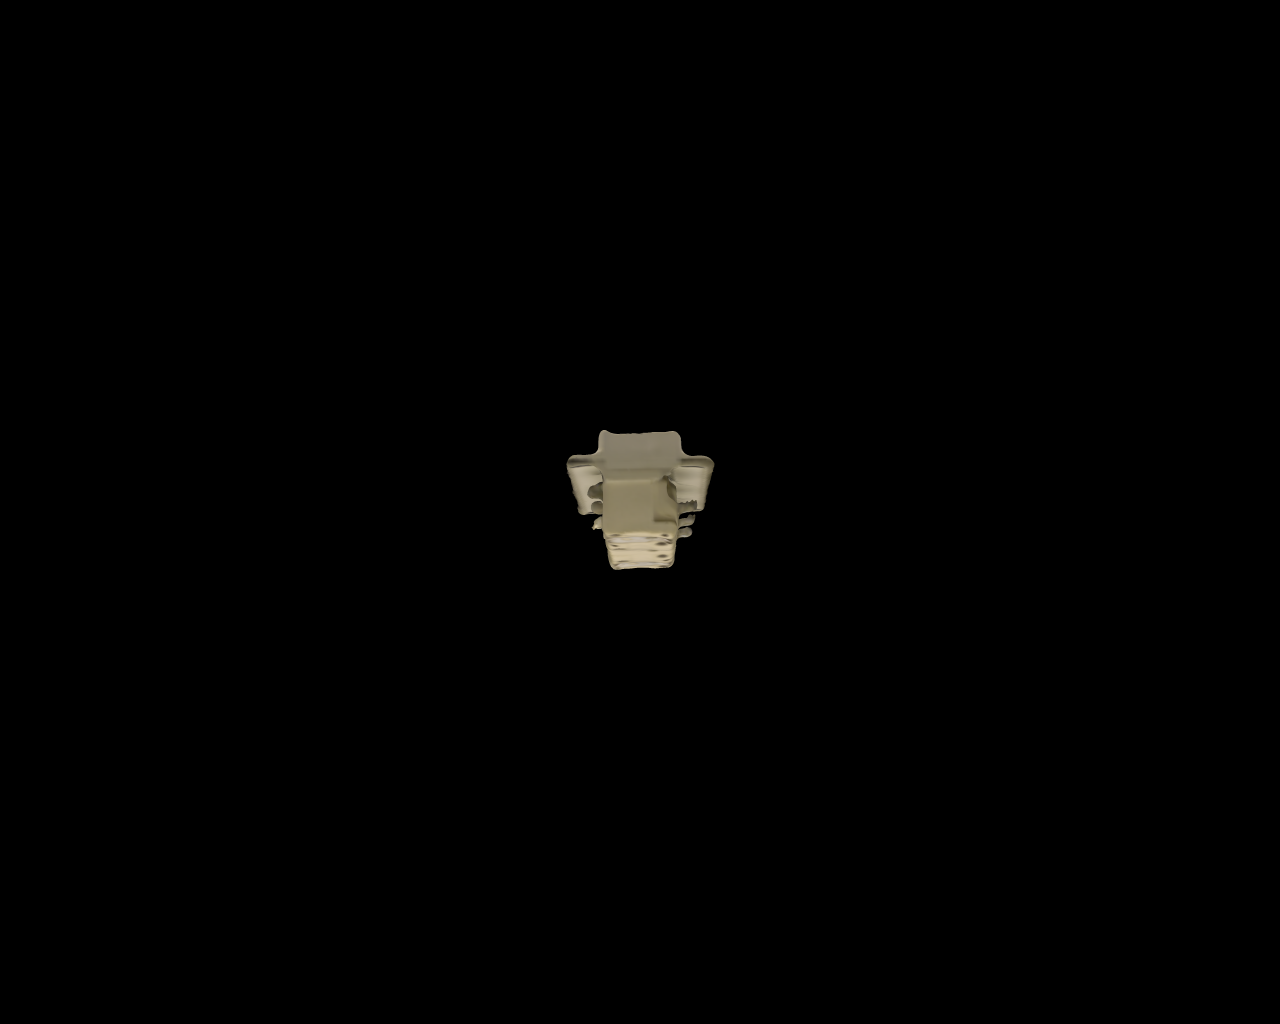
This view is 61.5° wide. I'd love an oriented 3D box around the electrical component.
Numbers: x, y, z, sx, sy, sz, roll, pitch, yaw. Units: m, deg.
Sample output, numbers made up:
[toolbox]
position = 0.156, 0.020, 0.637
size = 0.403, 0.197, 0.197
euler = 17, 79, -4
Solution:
[electrical component]
position = 0.001, -0.003, 0.650
size = 0.079, 0.063, 0.121
euler = 0, -13, 0
